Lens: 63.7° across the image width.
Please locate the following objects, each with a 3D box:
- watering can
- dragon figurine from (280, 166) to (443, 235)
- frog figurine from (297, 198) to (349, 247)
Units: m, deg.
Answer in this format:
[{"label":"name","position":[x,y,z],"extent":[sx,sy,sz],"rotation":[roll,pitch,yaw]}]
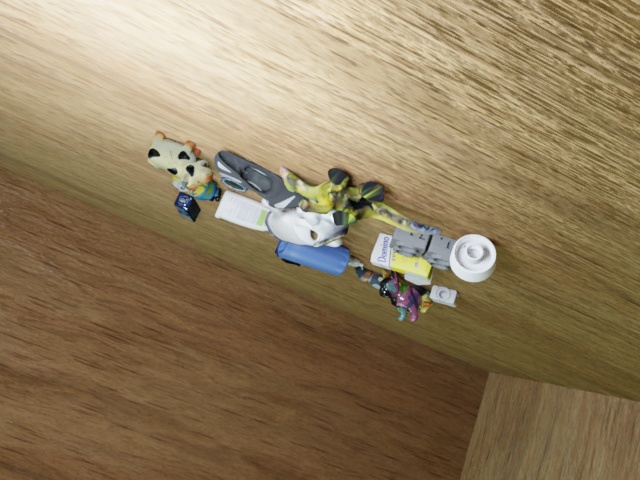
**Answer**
[{"label":"watering can","position":[-0.087,-0.056,1.552],"extent":[0.344,0.105,0.224],"rotation":[29,166,-38]},{"label":"dragon figurine","position":[0.082,-0.088,1.249],"extent":[0.411,0.122,0.243],"rotation":[23,-176,3]},{"label":"frog figurine","position":[0.004,-0.070,1.386],"extent":[0.121,0.160,0.138],"rotation":[-25,176,38]}]
